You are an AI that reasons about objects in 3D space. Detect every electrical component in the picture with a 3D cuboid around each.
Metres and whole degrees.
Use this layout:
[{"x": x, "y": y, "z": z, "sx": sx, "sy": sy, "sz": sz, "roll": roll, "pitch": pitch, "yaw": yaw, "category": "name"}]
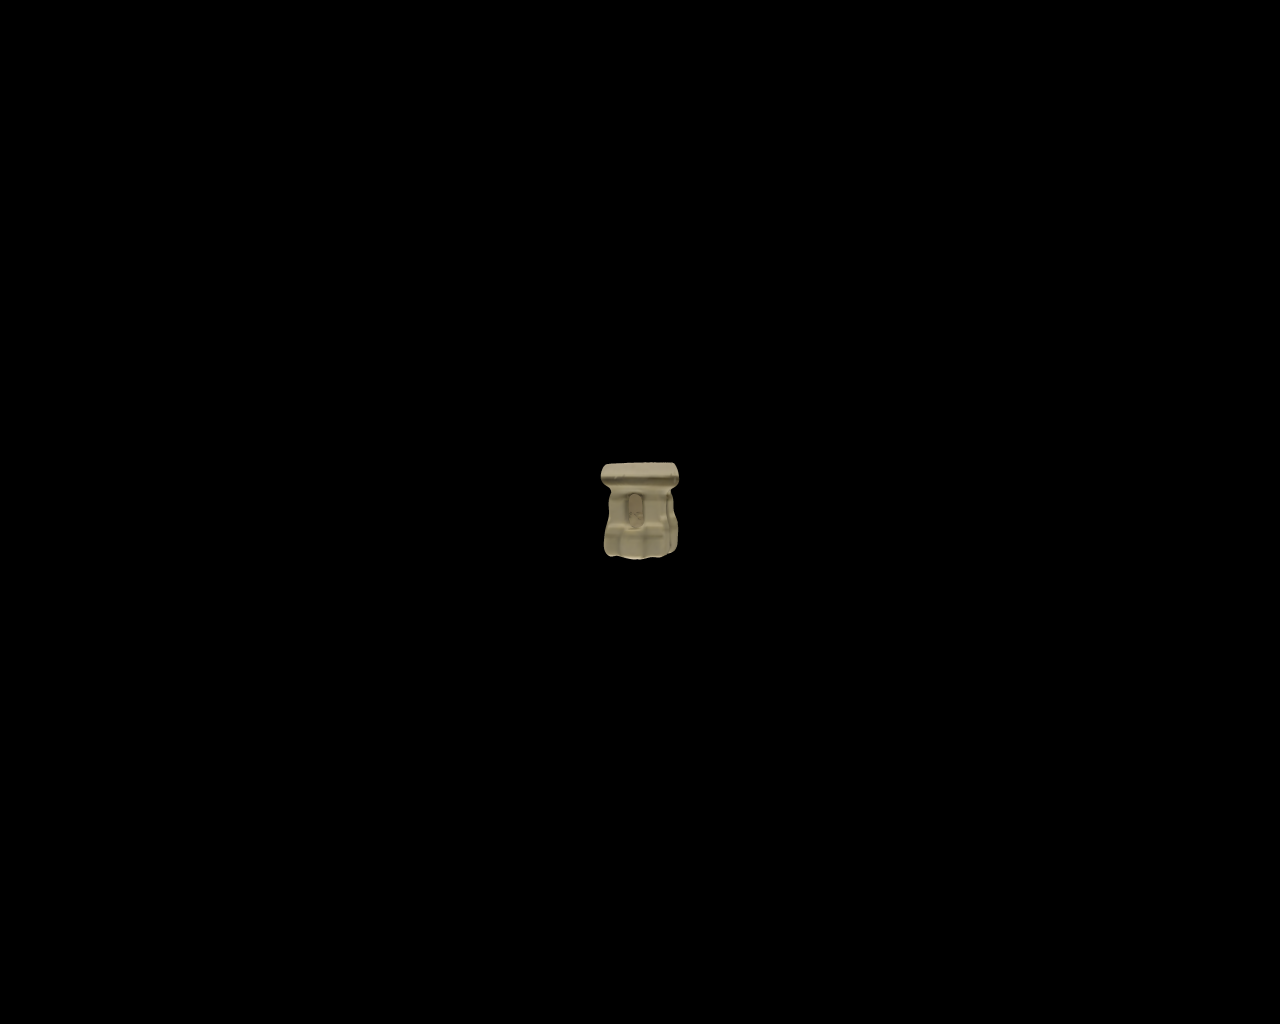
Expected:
[{"x": 0.001, "y": -0.003, "z": 0.650, "sx": 0.048, "sy": 0.055, "sz": 0.066, "roll": 0, "pitch": 3, "yaw": 11, "category": "electrical component"}]
